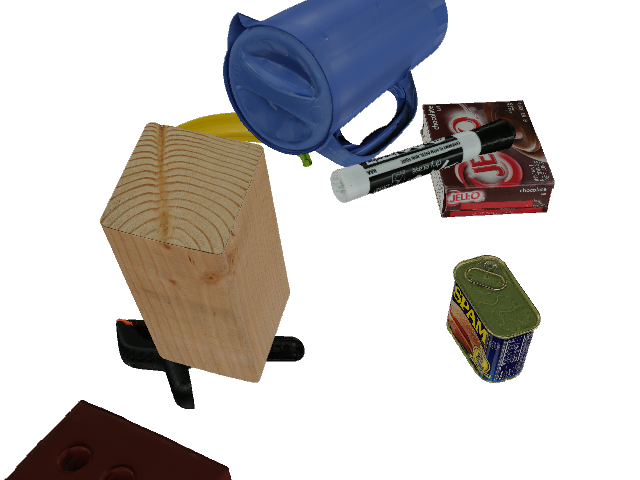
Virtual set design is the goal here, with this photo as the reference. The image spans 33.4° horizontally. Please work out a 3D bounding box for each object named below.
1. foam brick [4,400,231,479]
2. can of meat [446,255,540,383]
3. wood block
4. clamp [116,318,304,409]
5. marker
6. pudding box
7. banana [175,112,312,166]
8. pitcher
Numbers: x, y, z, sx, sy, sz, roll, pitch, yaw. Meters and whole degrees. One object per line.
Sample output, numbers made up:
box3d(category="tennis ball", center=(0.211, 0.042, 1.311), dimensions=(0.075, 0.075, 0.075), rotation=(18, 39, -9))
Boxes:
box3d(category="foam brick", center=(-0.078, 0.111, 0.431), dimensions=(0.078, 0.051, 0.052), rotation=(19, 44, 24))
box3d(category="can of meat", center=(0.170, 0.081, 1.071), dimensions=(0.057, 0.102, 0.084), rotation=(-16, -40, -16))
box3d(category="wood block", center=(-0.086, 0.016, 0.799), dimensions=(0.090, 0.090, 0.206), rotation=(13, -29, 12))
box3d(category="clamp", center=(-0.145, 0.117, 1.089), dimensions=(0.210, 0.036, 0.164), rotation=(9, 19, 34))
box3d(category="marker", center=(0.062, -0.048, 0.617), dimensions=(0.121, 0.020, 0.020), rotation=(-19, 8, -23))
box3d(category="pudding box", center=(0.136, -0.070, 0.892), dimensions=(0.090, 0.039, 0.113), rotation=(-3, 42, -6))
box3d(category="banana", center=(-0.099, -0.131, 1.315), dimensions=(0.198, 0.037, 0.069), rotation=(6, 40, 15))
box3d(category="pitcher", center=(0.032, -0.186, 1.080), dimensions=(0.145, 0.149, 0.242), rotation=(16, 38, 34))
